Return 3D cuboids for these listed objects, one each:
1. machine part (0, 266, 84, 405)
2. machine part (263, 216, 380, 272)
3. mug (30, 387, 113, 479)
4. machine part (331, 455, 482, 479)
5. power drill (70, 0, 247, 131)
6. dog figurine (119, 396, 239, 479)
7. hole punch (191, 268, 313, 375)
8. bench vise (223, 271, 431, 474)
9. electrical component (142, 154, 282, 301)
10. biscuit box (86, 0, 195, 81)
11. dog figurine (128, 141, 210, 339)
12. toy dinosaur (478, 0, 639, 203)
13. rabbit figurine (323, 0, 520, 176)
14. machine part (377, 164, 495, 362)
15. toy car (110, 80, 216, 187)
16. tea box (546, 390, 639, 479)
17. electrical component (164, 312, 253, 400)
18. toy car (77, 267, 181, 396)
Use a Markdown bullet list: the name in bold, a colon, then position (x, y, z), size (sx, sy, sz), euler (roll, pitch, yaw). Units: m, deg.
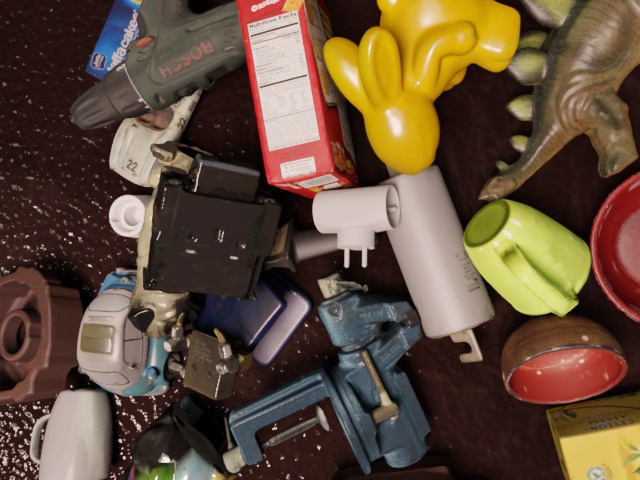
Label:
- **machine part**: position (-0.371, 0.120, 0.678), size (0.180, 0.056, 0.179), euler (-6, 78, 29)
- **machine part**: position (-0.001, -0.002, 0.596), size (0.139, 0.084, 0.039), euler (-12, 120, 7)
- **mug**: position (-0.310, 0.240, 0.676), size (0.110, 0.080, 0.107), euler (-2, 76, 21)
- **machine part**: position (0.093, 0.342, 0.567), size (0.202, 0.087, 0.201), euler (-15, 87, 12)
- **power drill**: position (-0.193, -0.246, 0.580), size (0.232, 0.086, 0.207), euler (-17, 89, 6)
- **dog figurine**: position (-0.194, 0.296, 0.597), size (0.108, 0.191, 0.219), euler (41, 84, 5)
- **hole punch**: position (-0.088, 0.080, 0.613), size (0.116, 0.092, 0.142), euler (38, 102, 15)
- **bench vise**: position (0.003, 0.157, 0.560), size (0.241, 0.129, 0.223), euler (-25, 105, -7)
- **electrical component**: position (-0.103, -0.013, 0.516), size (0.115, 0.058, 0.134), euler (7, 108, -24)
- **biscuit box**: position (-0.208, -0.276, 0.655), size (0.059, 0.063, 0.202), euler (28, 96, 14)
- **dog figurine**: position (-0.168, -0.003, 0.620), size (0.121, 0.172, 0.190), euler (23, 109, -16)
- **toy dinosaur**: position (0.305, -0.223, 0.504), size (0.199, 0.105, 0.471), euler (43, 100, 11)
- **rabbit figurine**: position (0.090, -0.151, 0.503), size (0.122, 0.162, 0.173), euler (17, 91, 55)
- **machine part**: position (0.118, 0.011, 0.564), size (0.079, 0.079, 0.243), euler (-21, 84, 13)
- **toy car**: position (-0.189, -0.162, 0.653), size (0.074, 0.056, 0.201), euler (28, 97, 13)
- **tea box**: position (0.293, 0.243, 0.515), size (0.098, 0.068, 0.169), euler (-18, 95, 13)
- **electrical component**: position (-0.119, 0.121, 0.555), size (0.102, 0.045, 0.078), euler (19, 93, 34)
- **toy car**: position (-0.234, 0.115, 0.641), size (0.109, 0.103, 0.161), euler (4, 93, 13)
